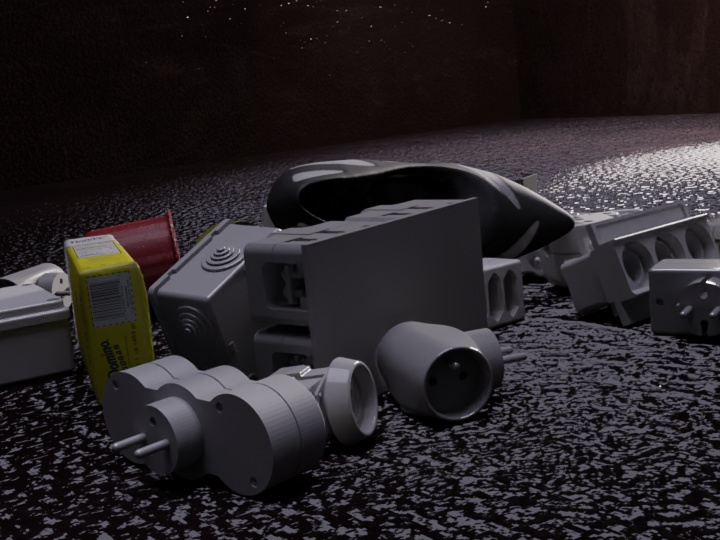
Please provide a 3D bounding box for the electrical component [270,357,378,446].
[{"bbox_3d":[-0.023,0.074,0.591,0.055,0.048,0.066,-10,8,21],"label":"electrical component"}]

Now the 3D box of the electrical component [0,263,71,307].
[{"bbox_3d":[-0.303,0.021,1.030,0.079,0.043,0.077,-2,11,17],"label":"electrical component"}]

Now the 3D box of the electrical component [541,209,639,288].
[{"bbox_3d":[0.206,-0.016,0.924,0.095,0.059,0.054,-7,10,-11],"label":"electrical component"}]

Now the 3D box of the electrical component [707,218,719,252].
[{"bbox_3d":[0.330,-0.019,0.900,0.089,0.050,0.056,-12,12,-32],"label":"electrical component"}]

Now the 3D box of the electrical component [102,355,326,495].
[{"bbox_3d":[-0.091,0.083,0.554,0.138,0.052,0.074,4,14,42],"label":"electrical component"}]

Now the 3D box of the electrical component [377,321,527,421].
[{"bbox_3d":[0.060,0.056,0.642,0.079,0.044,0.077,-9,11,-18],"label":"electrical component"}]

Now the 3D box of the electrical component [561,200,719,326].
[{"bbox_3d":[0.218,-0.004,0.833,0.121,0.078,0.063,-14,-9,-39],"label":"electrical component"}]

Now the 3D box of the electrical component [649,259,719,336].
[{"bbox_3d":[0.237,0.022,0.729,0.083,0.047,0.076,1,12,30],"label":"electrical component"}]

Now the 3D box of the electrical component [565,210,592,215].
[{"bbox_3d":[0.228,-0.035,1.066,0.062,0.048,0.048,0,9,-10],"label":"electrical component"}]

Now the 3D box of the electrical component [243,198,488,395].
[{"bbox_3d":[0.008,0.018,0.712,0.060,0.105,0.186,3,13,38],"label":"electrical component"}]

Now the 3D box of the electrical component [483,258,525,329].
[{"bbox_3d":[0.077,0.018,0.838,0.066,0.047,0.077,-13,11,-40],"label":"electrical component"}]

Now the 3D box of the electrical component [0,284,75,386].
[{"bbox_3d":[-0.284,0.052,0.814,0.109,0.056,0.109,-11,12,-28],"label":"electrical component"}]

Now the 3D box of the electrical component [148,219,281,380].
[{"bbox_3d":[-0.080,0.027,0.698,0.048,0.099,0.099,6,37,32],"label":"electrical component"}]

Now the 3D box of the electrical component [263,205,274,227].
[{"bbox_3d":[-0.076,-0.026,1.075,0.043,0.077,0.079,-3,11,10],"label":"electrical component"}]

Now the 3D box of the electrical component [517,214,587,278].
[{"bbox_3d":[0.167,-0.022,0.996,0.138,0.052,0.073,-5,6,0],"label":"electrical component"}]
